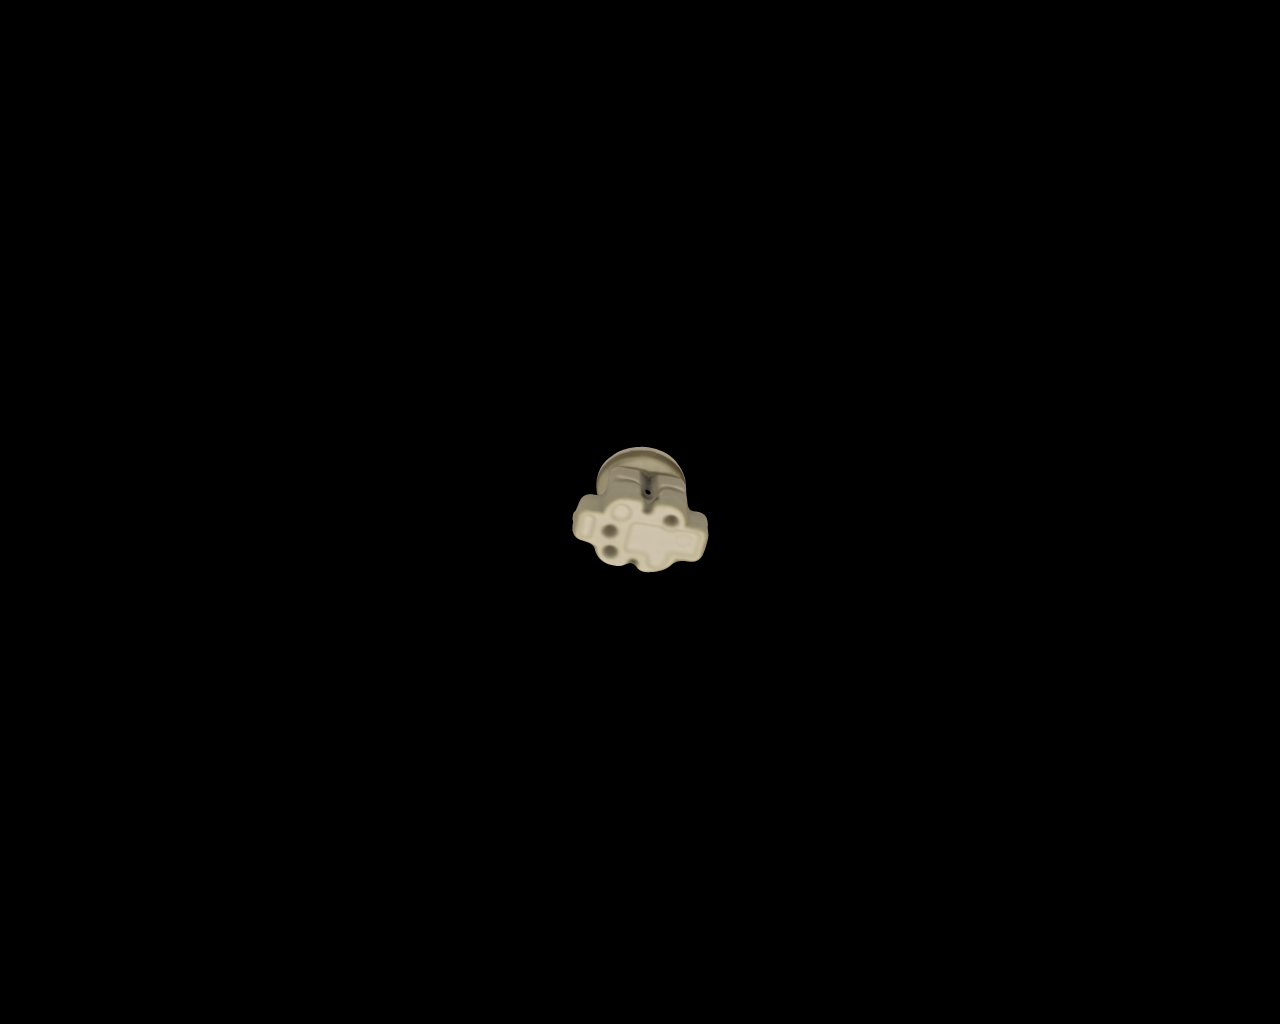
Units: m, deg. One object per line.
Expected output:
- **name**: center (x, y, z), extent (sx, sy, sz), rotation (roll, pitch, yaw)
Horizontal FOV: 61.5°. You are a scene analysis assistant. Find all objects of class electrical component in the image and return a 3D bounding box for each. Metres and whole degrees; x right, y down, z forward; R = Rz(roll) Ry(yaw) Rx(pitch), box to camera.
- **electrical component**: center (0.001, -0.003, 0.650), extent (0.078, 0.057, 0.057), rotation (10, 37, -8)
